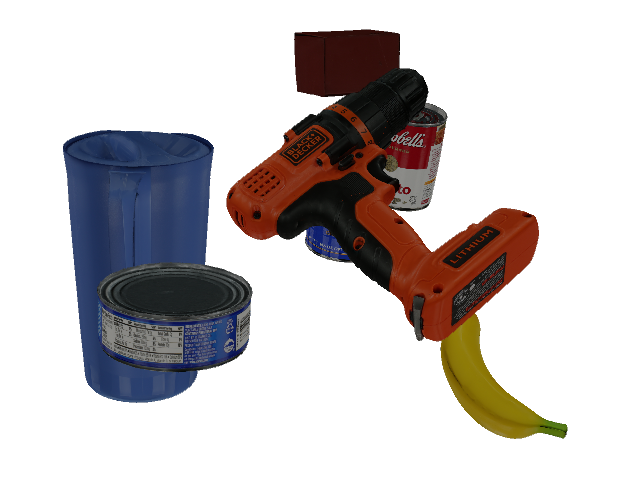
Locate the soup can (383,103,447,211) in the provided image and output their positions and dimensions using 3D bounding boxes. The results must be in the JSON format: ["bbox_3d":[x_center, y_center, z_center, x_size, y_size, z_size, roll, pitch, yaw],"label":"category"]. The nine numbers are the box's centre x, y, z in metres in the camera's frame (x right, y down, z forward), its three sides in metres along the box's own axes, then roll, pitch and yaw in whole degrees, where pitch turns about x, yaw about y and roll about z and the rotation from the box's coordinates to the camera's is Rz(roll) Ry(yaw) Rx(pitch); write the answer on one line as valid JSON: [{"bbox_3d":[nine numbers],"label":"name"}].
[{"bbox_3d":[0.093,-0.091,1.137,0.068,0.102,0.068,6,29,-3],"label":"soup can"}]

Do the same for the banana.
[{"bbox_3d":[0.146,0.123,0.968,0.069,0.037,0.198,6,27,-22],"label":"banana"}]

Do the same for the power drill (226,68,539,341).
[{"bbox_3d":[0.056,-0.031,0.740,0.188,0.184,0.057,37,-23,31],"label":"power drill"}]

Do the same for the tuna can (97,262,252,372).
[{"bbox_3d":[-0.081,0.042,0.598,0.086,0.034,0.086,3,18,-1],"label":"tuna can"}]

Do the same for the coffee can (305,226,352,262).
[{"bbox_3d":[0.036,-0.058,1.336,0.103,0.140,0.103,3,28,-2],"label":"coffee can"}]

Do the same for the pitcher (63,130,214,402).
[{"bbox_3d":[-0.168,0.026,0.982,0.145,0.243,0.148,19,25,39],"label":"pitcher"}]

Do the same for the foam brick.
[{"bbox_3d":[0.023,-0.153,0.918,0.078,0.051,0.053,-8,17,-28],"label":"foam brick"}]
